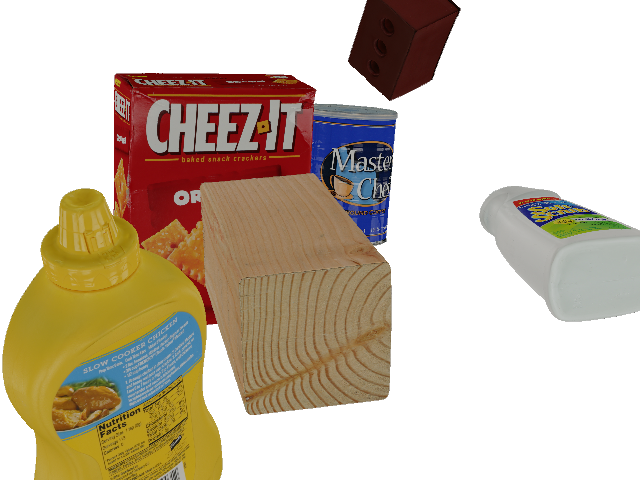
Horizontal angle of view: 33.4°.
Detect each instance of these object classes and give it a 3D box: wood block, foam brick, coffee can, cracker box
[{"bbox_3d":[-0.023,0.026,0.715,0.090,0.090,0.206,-5,19,-12],"label":"wood block"},{"bbox_3d":[0.063,-0.158,0.824,0.051,0.053,0.078,-32,-24,-31],"label":"foam brick"},{"bbox_3d":[0.026,-0.072,1.149,0.103,0.140,0.103,4,11,-1],"label":"coffee can"},{"bbox_3d":[-0.094,-0.034,0.929,0.164,0.214,0.072,-3,20,-23],"label":"cracker box"}]

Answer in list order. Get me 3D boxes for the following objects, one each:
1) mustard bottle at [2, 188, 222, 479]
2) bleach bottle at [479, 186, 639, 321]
[{"bbox_3d":[-0.096,0.061,0.491,0.096,0.192,0.058,-28,44,-32],"label":"mustard bottle"},{"bbox_3d":[0.197,-0.003,0.941,0.102,0.068,0.251,-6,17,-12],"label":"bleach bottle"}]
